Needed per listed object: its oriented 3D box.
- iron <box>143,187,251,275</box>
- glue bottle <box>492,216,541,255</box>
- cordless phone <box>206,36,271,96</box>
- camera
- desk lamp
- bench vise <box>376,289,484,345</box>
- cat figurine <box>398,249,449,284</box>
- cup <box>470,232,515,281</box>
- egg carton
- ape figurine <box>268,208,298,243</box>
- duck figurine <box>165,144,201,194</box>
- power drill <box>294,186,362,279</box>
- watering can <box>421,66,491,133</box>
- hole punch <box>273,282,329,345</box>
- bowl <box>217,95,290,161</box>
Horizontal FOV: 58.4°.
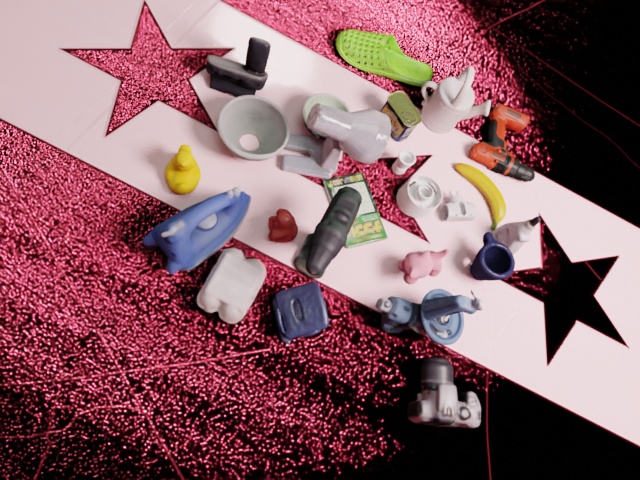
[{"bbox_3d":[-0.234,-0.049,1.189,0.259,0.141,0.118,-39,83,-25],"label":"iron"},{"bbox_3d":[0.470,-0.016,1.360,0.037,0.173,0.078,5,68,-14],"label":"glue bottle"},{"bbox_3d":[-0.185,-0.421,1.325,0.148,0.185,0.094,12,66,-11],"label":"cordless phone"},{"bbox_3d":[0.266,0.322,1.210,0.143,0.100,0.137,10,67,-12],"label":"camera"},{"bbox_3d":[0.033,-0.225,1.295,0.203,0.213,0.118,8,67,-13],"label":"desk lamp"},{"bbox_3d":[0.231,0.160,1.197,0.208,0.219,0.121,-4,70,-17],"label":"bench vise"},{"bbox_3d":[0.236,0.051,1.298,0.128,0.117,0.067,-20,76,-22],"label":"cat figurine"},{"bbox_3d":[0.394,0.048,1.357,0.092,0.095,0.117,-6,71,-18],"label":"cup"},{"bbox_3d":[-0.181,0.095,1.188,0.107,0.069,0.150,27,65,-4],"label":"egg carton"},{"bbox_3d":[-0.081,-0.035,1.255,0.076,0.092,0.078,38,64,1],"label":"ape figurine"},{"bbox_3d":[-0.297,-0.158,1.245,0.078,0.086,0.104,6,68,-13],"label":"duck figurine"},{"bbox_3d":[0.011,0.004,1.202,0.075,0.208,0.230,28,64,-3],"label":"power drill"},{"bbox_3d":[0.346,-0.361,1.448,0.173,0.194,0.101,3,68,-15],"label":"watering can"},{"bbox_3d":[-0.042,0.152,1.194,0.101,0.091,0.108,-10,72,-19],"label":"hole punch"},{"bbox_3d":[-0.157,-0.246,1.325,0.168,0.074,0.167,6,68,-14],"label":"bowl"}]
